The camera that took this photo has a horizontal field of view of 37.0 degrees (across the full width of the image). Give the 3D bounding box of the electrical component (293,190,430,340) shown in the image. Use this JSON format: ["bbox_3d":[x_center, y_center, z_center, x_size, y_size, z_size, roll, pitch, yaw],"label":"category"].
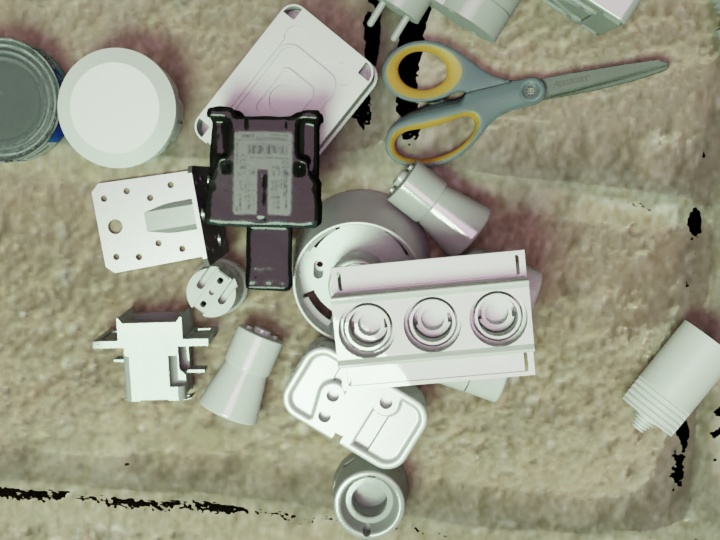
[{"bbox_3d":[0.000,0.000,0.755,0.099,0.064,0.099,1,110,3],"label":"electrical component"}]

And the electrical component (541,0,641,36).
[{"bbox_3d":[0.133,-0.204,0.694,0.109,0.108,0.056,32,99,-2],"label":"electrical component"}]

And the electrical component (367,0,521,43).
[{"bbox_3d":[0.033,-0.191,0.726,0.138,0.052,0.073,32,97,-1],"label":"electrical component"}]

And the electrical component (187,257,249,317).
[{"bbox_3d":[-0.101,0.013,0.756,0.040,0.046,0.040,0,96,2],"label":"electrical component"}]

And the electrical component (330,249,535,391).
[{"bbox_3d":[0.047,0.031,0.689,0.121,0.063,0.078,-5,95,5],"label":"electrical component"}]

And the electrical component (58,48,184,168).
[{"bbox_3d":[-0.163,-0.111,0.742,0.080,0.051,0.080,0,96,2],"label":"electrical component"}]

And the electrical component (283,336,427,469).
[{"bbox_3d":[-0.002,0.090,0.754,0.095,0.059,0.053,31,96,-2],"label":"electrical component"}]

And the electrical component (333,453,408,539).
[{"bbox_3d":[0.007,0.161,0.768,0.055,0.047,0.055,0,96,2],"label":"electrical component"}]

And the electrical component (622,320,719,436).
[{"bbox_3d":[0.220,0.080,0.754,0.043,0.043,0.081,37,96,-2],"label":"electrical component"}]

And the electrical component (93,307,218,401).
[{"bbox_3d":[-0.144,0.060,0.765,0.081,0.042,0.063,-1,98,3],"label":"electrical component"}]

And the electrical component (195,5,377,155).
[{"bbox_3d":[-0.049,-0.115,0.735,0.078,0.057,0.113,39,96,-2],"label":"electrical component"}]

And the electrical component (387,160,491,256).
[{"bbox_3d":[0.052,-0.044,0.743,0.065,0.044,0.044,38,96,-8],"label":"electrical component"}]

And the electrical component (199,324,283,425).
[{"bbox_3d":[-0.082,0.072,0.765,0.044,0.044,0.065,23,92,-1],"label":"electrical component"}]

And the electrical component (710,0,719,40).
[{"bbox_3d":[0.265,-0.164,0.726,0.043,0.043,0.081,-30,94,5],"label":"electrical component"}]

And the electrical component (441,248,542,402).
[{"bbox_3d":[0.081,0.036,0.749,0.059,0.053,0.095,19,96,0],"label":"electrical component"}]
